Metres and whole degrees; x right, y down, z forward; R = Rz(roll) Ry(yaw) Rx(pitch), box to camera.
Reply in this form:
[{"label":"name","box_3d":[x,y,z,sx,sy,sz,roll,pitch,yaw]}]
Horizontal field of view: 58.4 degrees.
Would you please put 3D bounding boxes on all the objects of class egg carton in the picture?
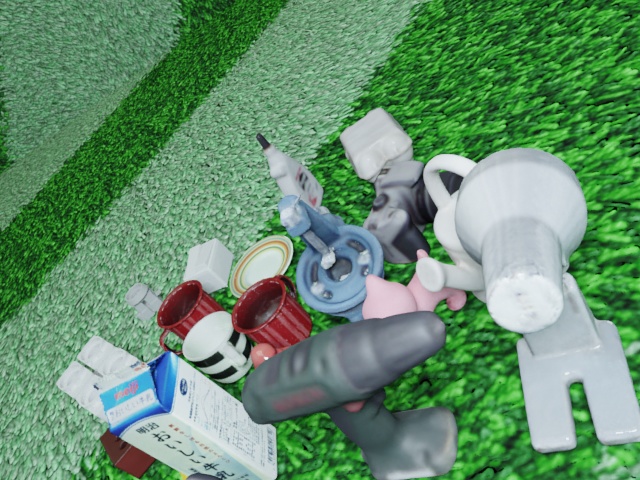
[{"label":"egg carton","box_3d":[0.095,-0.161,0.976,0.107,0.070,0.150,-34,35,8]}]

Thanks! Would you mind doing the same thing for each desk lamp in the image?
[{"label":"desk lamp","box_3d":[0.203,0.049,0.519,0.117,0.214,0.203,-20,40,26]}]

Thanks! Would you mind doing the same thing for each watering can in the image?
[{"label":"watering can","box_3d":[0.175,-0.013,0.630,0.100,0.195,0.173,-5,48,40]}]

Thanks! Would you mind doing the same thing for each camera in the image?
[{"label":"camera","box_3d":[0.141,-0.052,0.785,0.136,0.101,0.143,-2,50,42]}]

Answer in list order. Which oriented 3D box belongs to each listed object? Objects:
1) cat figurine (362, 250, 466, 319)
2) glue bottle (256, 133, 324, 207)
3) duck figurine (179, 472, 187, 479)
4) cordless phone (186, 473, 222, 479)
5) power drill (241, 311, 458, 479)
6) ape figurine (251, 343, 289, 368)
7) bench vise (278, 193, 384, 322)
[{"label":"cat figurine","box_3d":[0.100,0.070,0.675,0.067,0.118,0.128,16,63,50]},{"label":"glue bottle","box_3d":[-0.056,-0.116,0.976,0.037,0.174,0.078,-18,41,29]},{"label":"duck figurine","box_3d":[-0.172,0.262,0.746,0.077,0.086,0.104,-30,36,14]},{"label":"cordless phone","box_3d":[-0.032,0.270,0.519,0.147,0.186,0.094,-12,44,34]},{"label":"power drill","box_3d":[0.049,0.153,0.551,0.229,0.209,0.075,-19,40,27]},{"label":"ape figurine","box_3d":[-0.055,0.167,0.736,0.075,0.092,0.078,-1,51,43]},{"label":"bench vise","box_3d":[-0.002,0.011,0.746,0.121,0.220,0.206,-44,35,-5]}]
